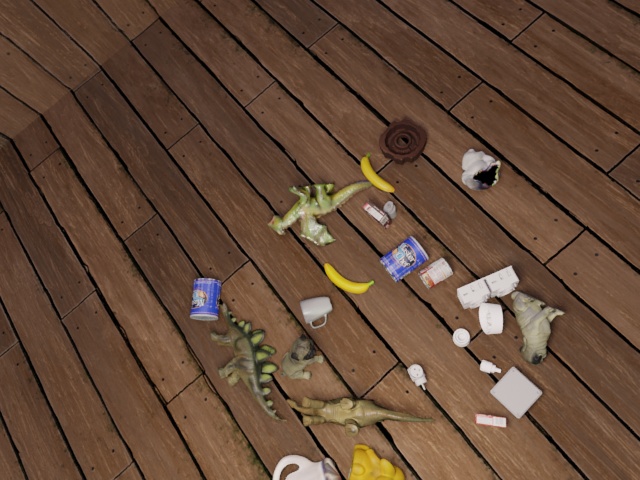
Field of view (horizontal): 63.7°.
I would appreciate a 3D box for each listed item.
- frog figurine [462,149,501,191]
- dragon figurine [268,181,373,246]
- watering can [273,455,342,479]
[{"bbox_3d":[0.564,-0.253,1.852,0.137,0.121,0.162,-45,30,6],"label":"frog figurine"},{"bbox_3d":[0.006,-0.098,1.944,0.410,0.122,0.243,-4,87,-1],"label":"dragon figurine"},{"bbox_3d":[-0.016,0.829,1.582,0.224,0.102,0.354,-26,64,4],"label":"watering can"}]
